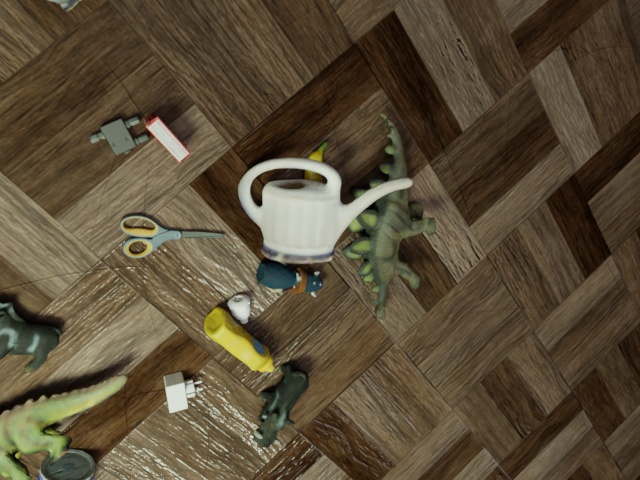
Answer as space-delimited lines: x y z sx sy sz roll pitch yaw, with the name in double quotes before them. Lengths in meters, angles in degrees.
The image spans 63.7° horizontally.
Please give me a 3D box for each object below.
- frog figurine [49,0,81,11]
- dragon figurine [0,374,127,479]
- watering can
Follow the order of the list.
"frog figurine" -0.422 -0.439 0.779 0.136 0.125 0.157 -43 132 18
"dragon figurine" -0.596 0.330 0.964 0.412 0.123 0.240 -43 110 -6
"watering can" 0.003 -0.053 1.046 0.348 0.106 0.220 6 114 5
